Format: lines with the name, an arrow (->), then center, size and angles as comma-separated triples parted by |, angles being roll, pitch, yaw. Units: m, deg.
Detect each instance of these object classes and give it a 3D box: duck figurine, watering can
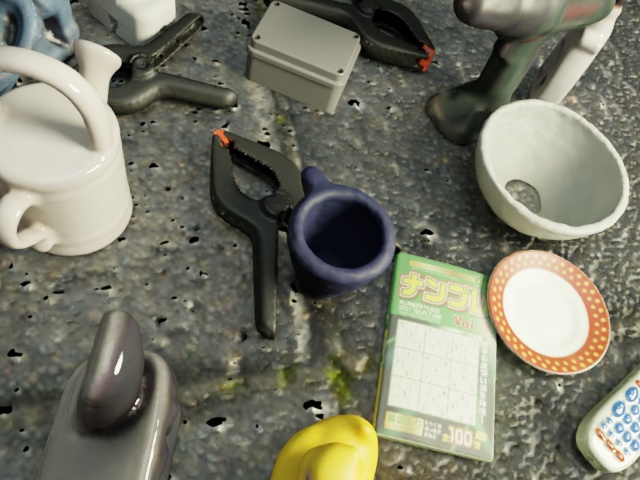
duck figurine -> 0.009, 0.173, 0.425 | 0.077, 0.086, 0.105 | 41, 61, 10
watering can -> -0.206, -0.080, 0.445 | 0.101, 0.194, 0.173 | -3, 63, -15

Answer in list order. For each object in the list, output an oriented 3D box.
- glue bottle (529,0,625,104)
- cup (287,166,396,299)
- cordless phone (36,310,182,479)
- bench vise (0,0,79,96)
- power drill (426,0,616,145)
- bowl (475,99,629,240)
glue bottle -> 0.301, -0.224, 0.657 | 0.037, 0.173, 0.078 | 25, 60, 1
cup -> 0.005, 0.002, 0.510 | 0.092, 0.095, 0.117 | -18, 68, -21
cordless phone -> -0.140, 0.128, 0.355 | 0.094, 0.185, 0.147 | 7, 61, -10
bench vise -> -0.294, -0.218, 0.482 | 0.121, 0.219, 0.207 | 9, 61, -9
power drill -> 0.193, -0.197, 0.596 | 0.230, 0.208, 0.075 | -27, 71, -24
bowl -> 0.233, -0.063, 0.612 | 0.167, 0.074, 0.167 | 6, 61, -11
